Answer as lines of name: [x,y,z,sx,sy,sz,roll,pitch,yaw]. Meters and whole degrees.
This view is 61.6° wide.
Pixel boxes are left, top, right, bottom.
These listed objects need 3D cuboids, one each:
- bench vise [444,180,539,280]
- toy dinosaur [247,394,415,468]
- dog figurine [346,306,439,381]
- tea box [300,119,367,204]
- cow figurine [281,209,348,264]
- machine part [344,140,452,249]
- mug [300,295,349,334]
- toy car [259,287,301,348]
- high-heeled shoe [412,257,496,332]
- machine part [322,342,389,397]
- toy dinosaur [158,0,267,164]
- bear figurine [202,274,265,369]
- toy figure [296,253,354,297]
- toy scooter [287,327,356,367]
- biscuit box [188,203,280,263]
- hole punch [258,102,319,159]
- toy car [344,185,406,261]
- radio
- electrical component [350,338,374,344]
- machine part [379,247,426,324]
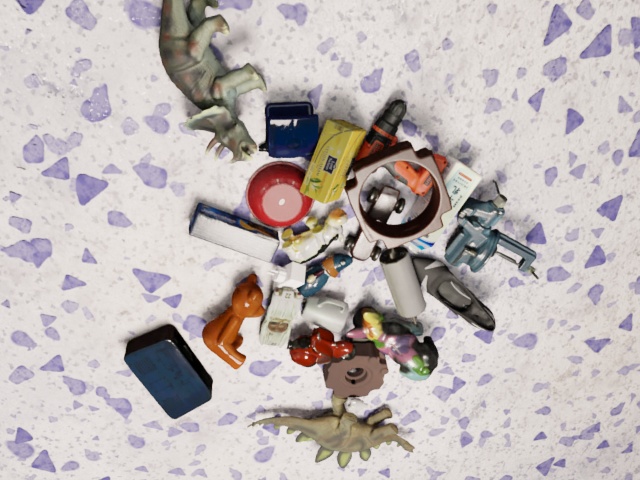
bench vise: [0.422,0.002,1.286,0.241,0.129,0.223,29,115,-1]
toy dinosaur: [0.044,0.527,1.479,0.471,0.105,0.198,21,112,-12]
dog figurine: [0.175,0.251,1.342,0.219,0.192,0.108,23,115,-34]
tea box: [0.029,-0.170,1.163,0.068,0.098,0.169,27,111,17]
cow figurine: [-0.001,-0.003,1.254,0.167,0.068,0.098,-26,129,7]
machine part: [0.168,-0.098,1.165,0.201,0.087,0.201,-23,111,10]
mug: [0.011,0.174,1.320,0.107,0.081,0.109,17,150,-9]
toy car: [-0.100,0.190,1.312,0.073,0.056,0.201,10,131,-13]
high-heeled shoe: [0.330,0.138,1.327,0.248,0.145,0.086,33,104,-22]
machine part: [0.092,0.344,1.415,0.179,0.056,0.179,-3,125,-5]
toy dinosaur: [-0.238,-0.341,1.051,0.192,0.131,0.404,-31,108,5]
bear figurine: [-0.187,0.189,1.288,0.196,0.120,0.131,-46,116,6]
toy figure: [0.011,0.078,1.296,0.154,0.064,0.057,-37,100,9]
toy scooter: [-0.013,0.262,1.326,0.184,0.075,0.135,-12,146,29]
biscuit box: [-0.195,-0.016,1.224,0.202,0.059,0.062,21,110,-17]
hole punch: [-0.059,-0.226,1.141,0.142,0.092,0.115,-7,118,-10]
toy car: [0.128,-0.039,1.268,0.089,0.053,0.202,21,114,-5]
radio: [-0.371,0.328,1.342,0.131,0.073,0.229,-27,116,2]
electrical component: [0.111,0.270,1.417,0.063,0.021,0.094,8,115,-13]
machine part: [0.206,0.105,1.332,0.079,0.079,0.243,-23,114,1]
